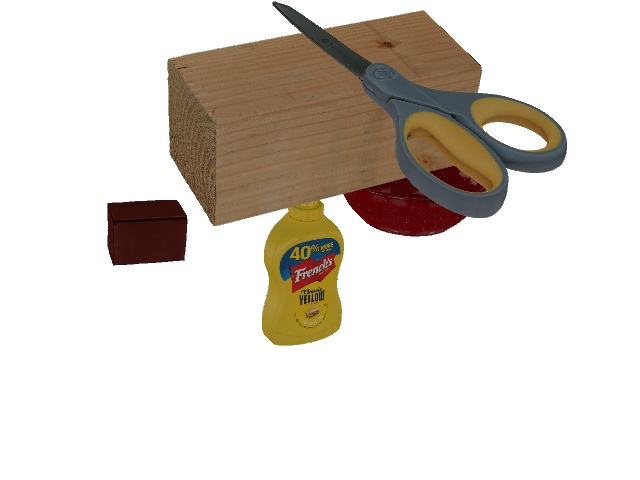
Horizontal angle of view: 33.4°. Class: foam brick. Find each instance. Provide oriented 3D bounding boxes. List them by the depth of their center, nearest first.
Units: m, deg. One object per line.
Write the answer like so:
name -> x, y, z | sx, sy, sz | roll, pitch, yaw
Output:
foam brick -> -0.184, -0.010, 1.127 | 0.078, 0.051, 0.053 | -4, 24, -17

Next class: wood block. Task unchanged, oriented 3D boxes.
wood block -> 0.002, -0.093, 0.777 | 0.205, 0.090, 0.091 | -15, 46, -22

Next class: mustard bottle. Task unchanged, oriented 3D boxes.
mustard bottle -> -0.019, 0.026, 1.247 | 0.096, 0.192, 0.058 | -10, 28, -24

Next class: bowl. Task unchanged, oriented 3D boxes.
bowl -> 0.087, -0.047, 1.044 | 0.162, 0.055, 0.162 | 3, 24, -2

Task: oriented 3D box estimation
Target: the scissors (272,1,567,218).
scissors -> 0.053, -0.082, 0.565 | 0.096, 0.016, 0.202 | -12, 45, -19
